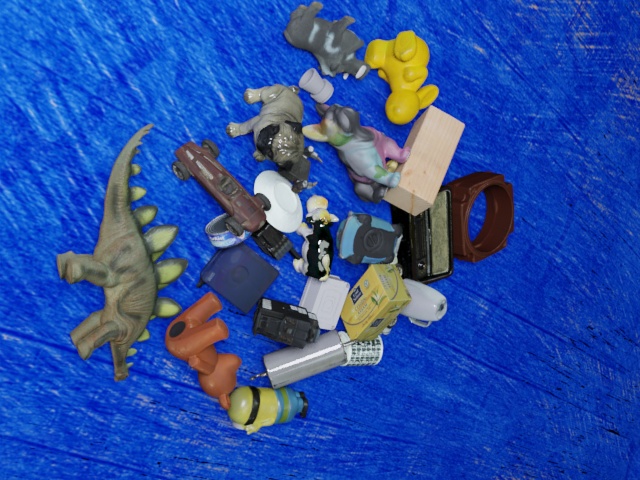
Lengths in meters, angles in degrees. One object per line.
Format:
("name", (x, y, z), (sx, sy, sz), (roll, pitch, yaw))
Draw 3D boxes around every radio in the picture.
("radio", (0.243, -0.011, 1.268), (0.131, 0.073, 0.229), (-18, 112, -27))

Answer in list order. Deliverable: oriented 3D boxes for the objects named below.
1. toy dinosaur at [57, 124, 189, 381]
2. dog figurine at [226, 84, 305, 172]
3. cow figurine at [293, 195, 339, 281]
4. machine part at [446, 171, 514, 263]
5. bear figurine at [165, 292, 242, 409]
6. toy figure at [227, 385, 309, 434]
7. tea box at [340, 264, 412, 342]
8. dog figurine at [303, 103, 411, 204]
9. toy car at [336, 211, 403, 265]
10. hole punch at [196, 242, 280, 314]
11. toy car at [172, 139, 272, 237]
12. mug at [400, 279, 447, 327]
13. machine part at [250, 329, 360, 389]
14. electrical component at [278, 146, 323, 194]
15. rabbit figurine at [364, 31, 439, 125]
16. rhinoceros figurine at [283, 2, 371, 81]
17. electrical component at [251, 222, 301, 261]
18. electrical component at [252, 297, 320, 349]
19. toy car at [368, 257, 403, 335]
("toy dinosaur", (-0.334, 0.043, 0.912), (0.198, 0.105, 0.470), (-13, 120, -36))
("dog figurine", (-0.059, -0.209, 0.954), (0.121, 0.191, 0.172), (28, 86, -35))
("cow figurine", (-0.004, -0.004, 1.102), (0.068, 0.098, 0.167), (-1, 104, -26))
("machine part", (0.392, -0.058, 1.332), (0.201, 0.087, 0.200), (-20, 113, -29))
("bear figurine", (-0.197, 0.217, 1.015), (0.132, 0.120, 0.195), (-33, 123, 2))
("toy figure", (-0.112, 0.349, 1.146), (0.180, 0.082, 0.089), (1, 92, -28))
("tea box", (0.115, 0.139, 1.170), (0.068, 0.098, 0.169), (0, 139, -32))
("dog figurine", (0.064, -0.183, 1.094), (0.219, 0.191, 0.108), (31, 66, -6))
("toy car", (0.094, -0.008, 1.158), (0.161, 0.103, 0.109), (6, 102, -33))
("hole punch", (-0.154, 0.067, 1.036), (0.115, 0.092, 0.142), (43, 83, -29))
("toy car", (-0.173, -0.097, 0.949), (0.202, 0.053, 0.089), (48, 65, 0))
("mug", (0.227, 0.150, 1.201), (0.081, 0.107, 0.109), (-28, 119, -38))
("machine part", (-0.032, 0.253, 1.142), (0.243, 0.079, 0.079), (-20, 115, -6))
("electrical component", (-0.038, -0.144, 1.056), (0.078, 0.045, 0.102), (37, 54, -38))
("rabbit figurine", (0.170, -0.318, 1.112), (0.162, 0.122, 0.173), (13, 76, -56))
("rhinoceros figurine", (0.021, -0.373, 1.028), (0.190, 0.073, 0.112), (19, 92, -34))
("electrical component", (-0.091, 0.007, 1.067), (0.048, 0.075, 0.119), (-45, 125, -13))
("electrical component", (-0.067, 0.165, 1.075), (0.134, 0.115, 0.058), (17, 98, -7))
("toy car", (0.143, 0.121, 1.243), (0.056, 0.074, 0.201), (-4, 105, -35))
